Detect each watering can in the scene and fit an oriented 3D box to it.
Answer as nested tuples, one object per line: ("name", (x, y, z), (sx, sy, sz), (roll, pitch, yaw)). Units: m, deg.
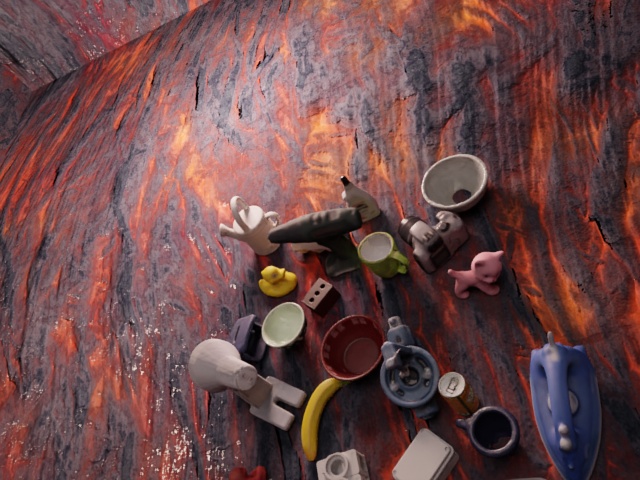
("watering can", (-0.200, -0.043, 1.609), (0.173, 0.195, 0.100), (-36, 46, 4))

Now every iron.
("iron", (0.428, 0.294, 1.004), (0.118, 0.142, 0.258), (-12, 52, 25))

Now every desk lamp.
("desk lamp", (-0.170, 0.322, 1.306), (0.202, 0.214, 0.118), (12, 65, 37))

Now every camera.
("camera", (0.258, -0.019, 1.371), (0.143, 0.101, 0.136), (-43, 46, -3))

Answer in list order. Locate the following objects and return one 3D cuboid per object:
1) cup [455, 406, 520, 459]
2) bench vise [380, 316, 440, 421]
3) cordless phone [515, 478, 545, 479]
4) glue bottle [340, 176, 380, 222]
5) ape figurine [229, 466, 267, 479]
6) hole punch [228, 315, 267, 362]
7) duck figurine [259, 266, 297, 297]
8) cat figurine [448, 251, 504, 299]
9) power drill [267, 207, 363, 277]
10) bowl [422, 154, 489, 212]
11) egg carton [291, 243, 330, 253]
("cup", (0.315, 0.362, 1.057), (0.117, 0.095, 0.092), (3, 60, 34))
("bench vise", (0.156, 0.242, 1.158), (0.121, 0.220, 0.206), (-38, 46, 2))
("cordless phone", (0.307, 0.429, 0.949), (0.147, 0.186, 0.094), (-19, 50, 19))
("glue bottle", (0.093, -0.111, 1.492), (0.078, 0.174, 0.037), (-27, 47, 12))
("ape figurine", (-0.162, 0.519, 1.239), (0.077, 0.092, 0.076), (-12, 52, 25))
("hole punch", (-0.194, 0.251, 1.459), (0.100, 0.091, 0.109), (-4, 56, 30))
("duck figurine", (-0.124, 0.103, 1.529), (0.104, 0.086, 0.077), (-14, 51, 23))
("cat figurine", (0.342, 0.069, 1.242), (0.127, 0.118, 0.067), (-12, 52, 24))
("power drill", (0.013, 0.005, 1.431), (0.229, 0.209, 0.075), (-22, 49, 17))
("bowl", (0.341, -0.127, 1.418), (0.167, 0.075, 0.167), (-16, 50, 21))
("egg carton", (-0.005, -0.015, 1.555), (0.149, 0.070, 0.107), (-4, 56, 30))
